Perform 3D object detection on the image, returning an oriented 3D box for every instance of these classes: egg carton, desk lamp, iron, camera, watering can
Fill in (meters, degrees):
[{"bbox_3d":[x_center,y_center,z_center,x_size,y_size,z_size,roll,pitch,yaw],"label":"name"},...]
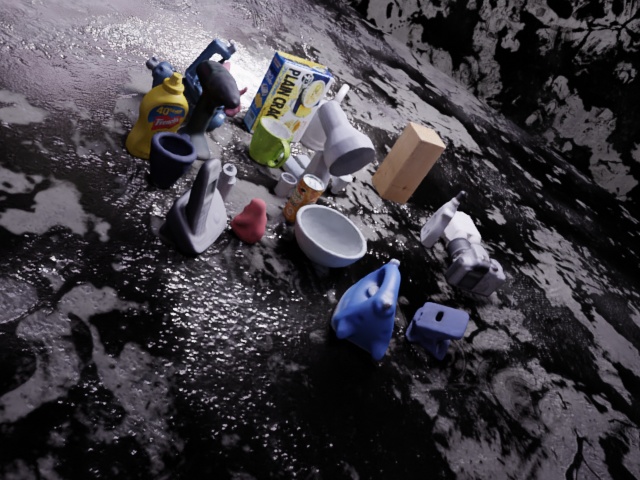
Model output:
[{"bbox_3d":[0.381,-0.026,1.599,0.107,0.069,0.150,16,36,-26],"label":"egg carton"},{"bbox_3d":[0.015,-0.214,1.388,0.118,0.213,0.202,-3,47,-44],"label":"desk lamp"},{"bbox_3d":[0.115,0.106,1.116,0.119,0.141,0.258,31,32,-4],"label":"iron"},{"bbox_3d":[0.392,0.055,1.471,0.143,0.100,0.136,18,35,-23],"label":"camera"},{"bbox_3d":[0.017,-0.351,1.591,0.173,0.194,0.101,20,34,-21],"label":"watering can"}]

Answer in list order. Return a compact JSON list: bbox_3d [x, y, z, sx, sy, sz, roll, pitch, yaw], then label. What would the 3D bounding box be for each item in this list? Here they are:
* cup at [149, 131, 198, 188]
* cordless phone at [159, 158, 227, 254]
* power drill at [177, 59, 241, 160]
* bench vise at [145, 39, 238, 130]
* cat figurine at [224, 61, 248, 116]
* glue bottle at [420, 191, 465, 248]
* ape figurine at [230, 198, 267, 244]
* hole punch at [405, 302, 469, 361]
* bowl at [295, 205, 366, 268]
[{"bbox_3d":[-0.299,-0.160,1.147,0.092,0.095,0.118,28,32,-9],"label":"cup"},{"bbox_3d":[-0.202,-0.078,1.038,0.094,0.185,0.148,32,32,-3],"label":"cordless phone"},{"bbox_3d":[-0.243,-0.286,1.259,0.076,0.208,0.229,10,39,-33],"label":"power drill"},{"bbox_3d":[-0.292,-0.381,1.331,0.208,0.219,0.121,14,37,-29],"label":"bench vise"},{"bbox_3d":[-0.250,-0.406,1.498,0.128,0.117,0.067,27,32,-11],"label":"cat figurine"},{"bbox_3d":[0.324,-0.060,1.496,0.037,0.173,0.078,29,32,-7],"label":"glue bottle"},{"bbox_3d":[-0.134,-0.045,1.143,0.078,0.092,0.076,3,43,-39],"label":"ape figurine"},{"bbox_3d":[0.243,0.177,1.184,0.101,0.091,0.109,36,32,5],"label":"hole punch"},{"bbox_3d":[0.011,0.004,1.223,0.168,0.074,0.167,23,33,-16],"label":"bowl"}]
